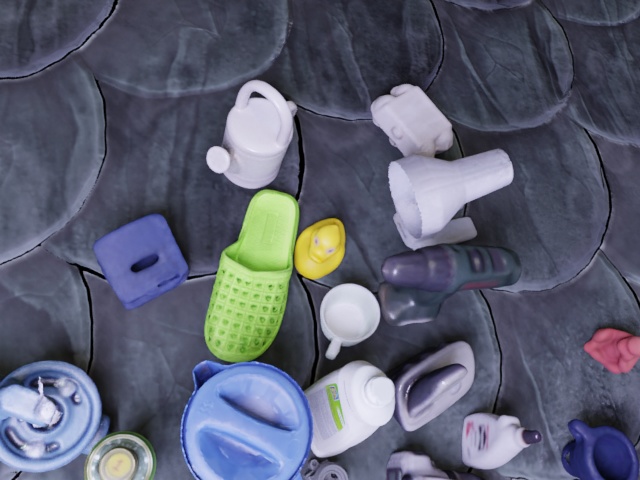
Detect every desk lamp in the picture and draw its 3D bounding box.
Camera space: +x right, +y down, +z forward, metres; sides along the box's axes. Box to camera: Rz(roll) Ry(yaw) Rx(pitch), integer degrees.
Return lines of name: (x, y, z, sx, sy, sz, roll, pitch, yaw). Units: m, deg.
desk lamp: (0.189, -0.064, 0.892, 0.204, 0.213, 0.118, -15, 73, -21)

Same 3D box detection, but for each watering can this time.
watering can: (-0.094, -0.157, 0.856, 0.101, 0.194, 0.173, 24, 64, -6)

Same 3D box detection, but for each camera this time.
camera: (0.165, 0.365, 0.773, 0.137, 0.100, 0.143, 11, 66, -12)

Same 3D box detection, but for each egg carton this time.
egg carton: (0.163, -0.205, 1.022, 0.107, 0.069, 0.150, -36, 82, -26)

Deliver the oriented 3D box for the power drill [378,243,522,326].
power drill: (0.164, 0.063, 0.836, 0.230, 0.208, 0.075, -6, 70, -19)

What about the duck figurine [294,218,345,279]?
duck figurine: (0.008, 0.003, 0.882, 0.077, 0.086, 0.105, 34, 63, -1)

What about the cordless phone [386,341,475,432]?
cordless phone: (0.178, 0.193, 0.800, 0.148, 0.185, 0.094, -29, 79, -25)

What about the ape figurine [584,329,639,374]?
ape figurine: (0.503, 0.181, 0.954, 0.076, 0.092, 0.078, -3, 69, -17)

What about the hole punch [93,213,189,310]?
hole punch: (-0.243, 0.030, 0.793, 0.109, 0.091, 0.101, -30, 79, -25)

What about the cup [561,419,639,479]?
cup: (0.402, 0.322, 0.865, 0.117, 0.095, 0.092, 46, 64, 5)

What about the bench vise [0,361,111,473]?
bench vise: (-0.343, 0.189, 0.626, 0.208, 0.219, 0.121, 6, 67, -14)

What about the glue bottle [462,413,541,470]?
glue bottle: (0.252, 0.276, 0.795, 0.037, 0.173, 0.078, 10, 66, -12)
